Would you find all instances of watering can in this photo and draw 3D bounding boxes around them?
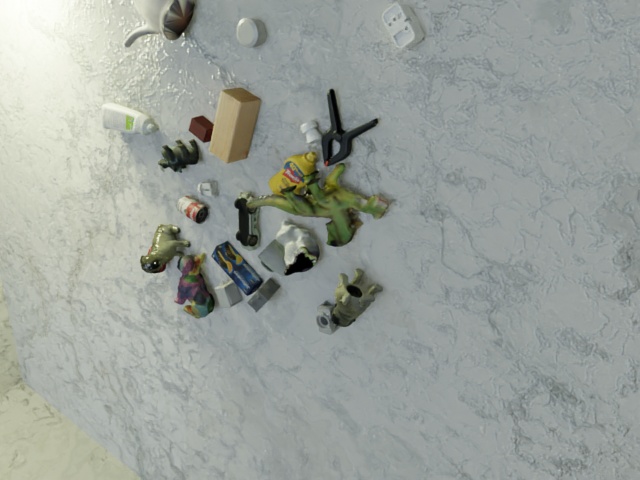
[{"bbox_3d":[-0.516,-0.713,1.628,0.226,0.105,0.340,45,128,15],"label":"watering can"}]

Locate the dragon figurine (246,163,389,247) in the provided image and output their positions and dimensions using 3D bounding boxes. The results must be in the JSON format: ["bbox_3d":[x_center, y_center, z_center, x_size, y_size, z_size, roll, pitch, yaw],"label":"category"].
[{"bbox_3d":[0.004,-0.073,1.460,0.407,0.125,0.239,-16,114,31],"label":"dragon figurine"}]

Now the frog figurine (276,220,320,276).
[{"bbox_3d":[-0.072,0.018,1.594,0.163,0.123,0.134,-112,28,-45],"label":"frog figurine"}]
